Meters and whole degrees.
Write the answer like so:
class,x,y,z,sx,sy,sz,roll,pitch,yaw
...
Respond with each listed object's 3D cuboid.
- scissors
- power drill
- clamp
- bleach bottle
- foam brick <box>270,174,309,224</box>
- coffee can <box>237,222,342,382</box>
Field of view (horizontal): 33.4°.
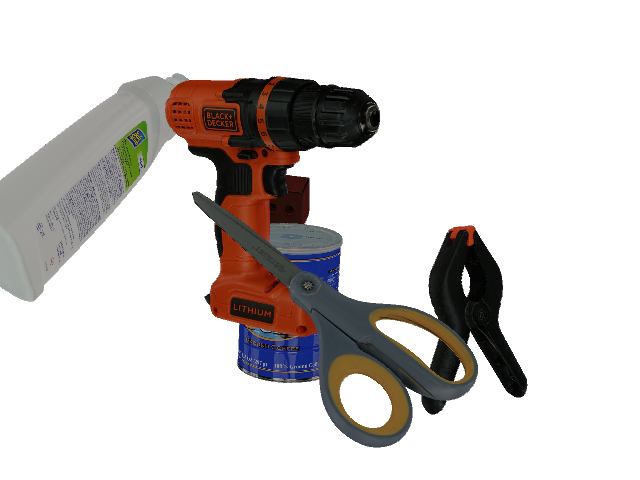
class,x,y,z,sx,sy,sz,roll,pitch,yaw
scissors,-0.010,0.045,0.601,0.202,0.096,0.016,26,-34,13
power drill,-0.030,-0.027,0.785,0.185,0.188,0.057,9,22,39
clamp,0.129,0.075,0.973,0.120,0.171,0.039,-15,2,-40
bleach bottle,-0.200,-0.064,0.956,0.068,0.102,0.250,28,54,21
foam brick,-0.055,-0.050,1.347,0.078,0.053,0.051,6,28,10
coffee can,-0.032,0.062,1.093,0.103,0.140,0.103,3,14,-1
